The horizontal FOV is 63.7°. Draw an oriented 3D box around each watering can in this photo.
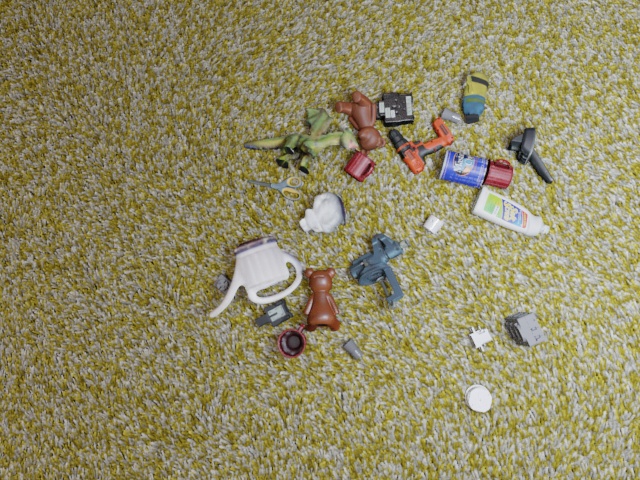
[{"bbox_3d":[-0.232,0.115,1.739,0.349,0.102,0.226,-18,79,-17],"label":"watering can"}]

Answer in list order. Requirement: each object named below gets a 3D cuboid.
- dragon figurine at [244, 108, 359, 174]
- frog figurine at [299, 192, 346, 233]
[{"bbox_3d":[-0.058,-0.375,1.838,0.412,0.119,0.247,21,64,24],"label":"dragon figurine"},{"bbox_3d":[0.005,-0.089,1.763,0.160,0.123,0.136,-16,100,-8],"label":"frog figurine"}]
